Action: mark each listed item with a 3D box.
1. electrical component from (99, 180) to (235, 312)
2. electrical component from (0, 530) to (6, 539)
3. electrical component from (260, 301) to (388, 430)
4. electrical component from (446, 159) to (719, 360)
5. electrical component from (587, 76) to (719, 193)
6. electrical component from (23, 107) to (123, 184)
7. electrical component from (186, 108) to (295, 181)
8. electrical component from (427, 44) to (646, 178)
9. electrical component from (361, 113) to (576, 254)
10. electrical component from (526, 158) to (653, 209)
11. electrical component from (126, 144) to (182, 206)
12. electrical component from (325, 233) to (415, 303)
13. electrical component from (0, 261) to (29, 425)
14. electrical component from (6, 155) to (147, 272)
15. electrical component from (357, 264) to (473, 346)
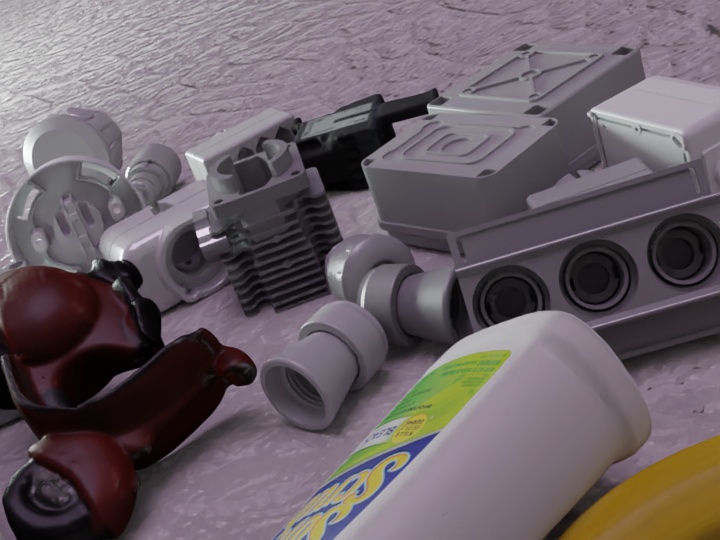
[{"bbox_3d":[-0.119,-0.016,0.725,0.095,0.053,0.059,-31,29,-21],"label":"electrical component"},{"bbox_3d":[-0.234,0.129,0.523,0.089,0.061,0.150,-33,29,-25],"label":"electrical component"},{"bbox_3d":[-0.017,0.047,0.547,0.045,0.045,0.055,3,35,38],"label":"electrical component"},{"bbox_3d":[0.111,0.004,0.513,0.121,0.078,0.063,-17,-2,7],"label":"electrical component"},{"bbox_3d":[0.186,-0.068,0.606,0.061,0.061,0.096,-29,28,-17],"label":"electrical component"},{"bbox_3d":[-0.252,-0.103,0.954,0.080,0.080,0.051,-11,23,17],"label":"electrical component"},{"bbox_3d":[-0.097,-0.092,0.860,0.083,0.047,0.076,-31,29,-21],"label":"electrical component"},{"bbox_3d":[0.122,-0.107,0.729,0.109,0.056,0.109,-35,30,-28],"label":"electrical component"},{"bbox_3d":[0.067,-0.053,0.664,0.113,0.057,0.078,11,40,46],"label":"electrical component"},{"bbox_3d":[0.127,-0.031,0.593,0.066,0.047,0.076,-19,27,1],"label":"electrical component"},{"bbox_3d":[-0.174,-0.074,0.887,0.040,0.040,0.078,-13,28,13],"label":"electrical component"},{"bbox_3d":[0.000,0.000,0.627,0.048,0.048,0.062,-30,22,-19],"label":"electrical component"},{"bbox_3d":[-0.241,0.054,0.675,0.109,0.056,0.109,-26,27,-12],"label":"electrical component"},{"bbox_3d":[-0.201,-0.032,0.769,0.099,0.099,0.064,-23,21,-7],"label":"electrical component"},{"bbox_3d":[0.032,0.019,0.568,0.055,0.045,0.045,-1,32,34],"label":"electrical component"}]
